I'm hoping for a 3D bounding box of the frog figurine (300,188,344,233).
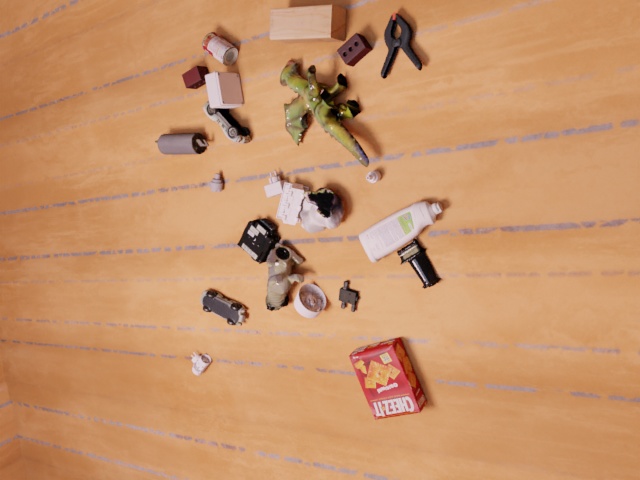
[{"bbox_3d":[0.005,-0.080,1.581,0.138,0.125,0.156,31,150,14],"label":"frog figurine"}]

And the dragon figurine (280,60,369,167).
[{"bbox_3d":[-0.012,-0.367,1.542,0.240,0.123,0.412,-26,83,49],"label":"dragon figurine"}]
